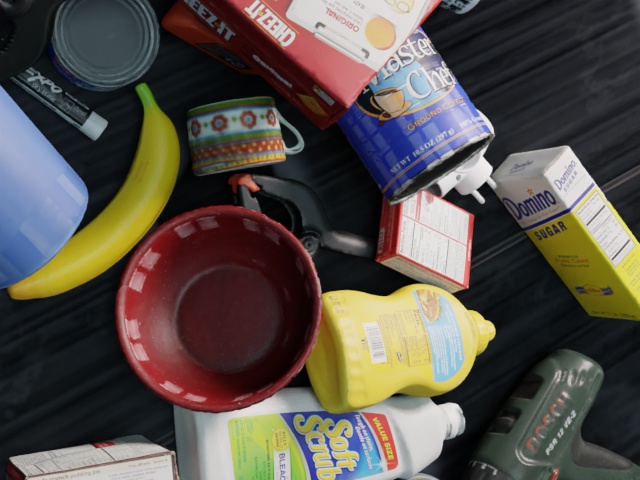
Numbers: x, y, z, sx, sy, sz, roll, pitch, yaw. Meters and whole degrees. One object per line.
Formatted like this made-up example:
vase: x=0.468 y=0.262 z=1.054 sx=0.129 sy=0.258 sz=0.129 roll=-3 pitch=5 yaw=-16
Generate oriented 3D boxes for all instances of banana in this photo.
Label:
banana: x=-0.164 y=-0.025 z=0.836 sx=0.069 sy=0.037 sz=0.197 roll=31 pitch=76 yaw=-1

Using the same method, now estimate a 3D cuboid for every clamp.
clamp: x=-0.210 y=-0.179 z=0.756 sx=0.164 sy=0.036 sz=0.210 roll=22 pitch=118 yaw=-28
clamp: x=-0.006 y=0.001 z=0.901 sx=0.120 sy=0.039 sz=0.171 roll=-43 pitch=112 yaw=-25

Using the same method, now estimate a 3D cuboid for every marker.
marker: x=-0.218 y=-0.119 z=0.821 sx=0.121 sy=0.020 sz=0.020 roll=37 pitch=76 yaw=-19

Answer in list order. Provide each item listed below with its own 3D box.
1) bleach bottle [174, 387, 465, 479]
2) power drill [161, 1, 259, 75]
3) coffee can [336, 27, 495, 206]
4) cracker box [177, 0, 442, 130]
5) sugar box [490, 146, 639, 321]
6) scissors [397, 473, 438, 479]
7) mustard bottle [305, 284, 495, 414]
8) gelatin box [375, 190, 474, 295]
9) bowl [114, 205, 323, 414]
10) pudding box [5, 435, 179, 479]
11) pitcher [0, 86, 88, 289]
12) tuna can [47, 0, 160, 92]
bleach bottle: x=0.008 y=0.162 z=0.893 sx=0.250 sy=0.068 sz=0.102 roll=-6 pitch=92 yaw=-26
power drill: x=-0.057 y=-0.240 z=0.849 sx=0.184 sy=0.057 sz=0.187 roll=26 pitch=82 yaw=-38
coffee can: x=0.062 y=-0.114 z=0.874 sx=0.102 sy=0.103 sz=0.140 roll=-30 pitch=82 yaw=-21
cracker box: x=0.014 y=-0.214 z=0.794 sx=0.164 sy=0.072 sz=0.213 roll=41 pitch=71 yaw=-5
sugar box: x=0.236 y=-0.003 z=0.975 sx=0.176 sy=0.093 sz=0.048 roll=48 pitch=72 yaw=-15
scissors: x=0.134 y=0.288 z=0.970 sx=0.201 sy=0.016 sz=0.096 roll=41 pitch=76 yaw=-17
mustard bottle: x=0.077 y=0.086 z=0.903 sx=0.191 sy=0.058 sz=0.096 roll=-4 pitch=73 yaw=-37
gelatin box: x=0.091 y=-0.002 z=0.929 sx=0.089 sy=0.030 sz=0.073 roll=24 pitch=60 yaw=-30
bowl: x=-0.076 y=0.057 z=0.839 sx=0.162 sy=0.055 sz=0.162 roll=-1 pitch=76 yaw=5
pudding box: x=-0.172 y=0.178 z=0.799 sx=0.113 sy=0.090 sz=0.039 roll=-7 pitch=92 yaw=-24
pitcher: x=-0.277 y=-0.070 z=0.711 sx=0.149 sy=0.145 sz=0.242 roll=-34 pitch=123 yaw=8
tuna can: x=-0.170 y=-0.159 z=0.833 sx=0.086 sy=0.034 sz=0.086 roll=0 pitch=89 yaw=-23
